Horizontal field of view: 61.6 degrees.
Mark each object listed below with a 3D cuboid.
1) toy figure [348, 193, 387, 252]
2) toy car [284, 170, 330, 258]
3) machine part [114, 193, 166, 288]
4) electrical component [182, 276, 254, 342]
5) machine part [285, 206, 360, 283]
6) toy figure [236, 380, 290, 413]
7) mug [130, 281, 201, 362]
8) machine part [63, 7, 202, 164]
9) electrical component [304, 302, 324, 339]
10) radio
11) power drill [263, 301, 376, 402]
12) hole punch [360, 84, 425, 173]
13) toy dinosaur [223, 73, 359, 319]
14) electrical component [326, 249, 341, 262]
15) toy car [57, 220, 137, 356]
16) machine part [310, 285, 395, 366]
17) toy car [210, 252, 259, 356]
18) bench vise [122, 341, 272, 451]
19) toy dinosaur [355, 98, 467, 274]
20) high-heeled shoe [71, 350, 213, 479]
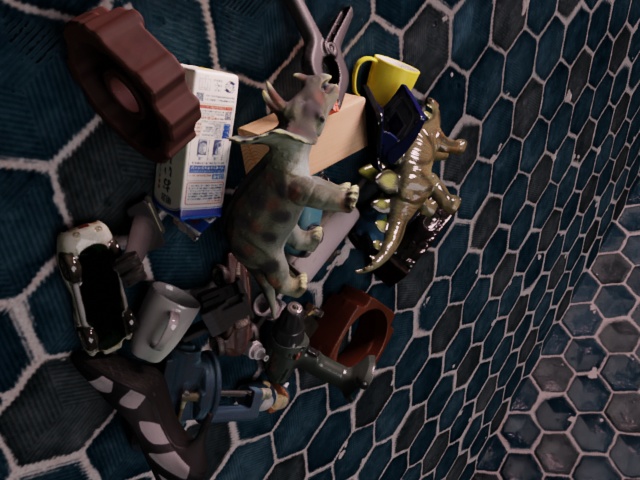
[{"bbox_3d":[0.131,-0.042,1.143,0.180,0.082,0.089,-48,158,-32],"label":"toy figure"},{"bbox_3d":[-0.051,-0.054,0.915,0.103,0.109,0.161,10,93,-33],"label":"toy car"},{"bbox_3d":[-0.240,0.000,0.723,0.039,0.139,0.084,-5,129,2],"label":"machine part"},{"bbox_3d":[-0.169,0.112,0.850,0.119,0.075,0.047,-22,118,-4],"label":"electrical component"},{"bbox_3d":[-0.002,-0.003,1.013,0.243,0.079,0.079,-53,140,-17],"label":"machine part"},{"bbox_3d":[-0.107,0.316,1.082,0.064,0.058,0.154,-32,148,20],"label":"toy figure"},{"bbox_3d":[-0.235,0.131,0.800,0.080,0.110,0.107,25,97,-30],"label":"mug"},{"bbox_3d":[-0.211,-0.172,0.611,0.056,0.180,0.179,-46,138,-27],"label":"machine part"},{"bbox_3d":[-0.033,0.180,1.099,0.102,0.045,0.078,-50,137,-19],"label":"electrical component"},{"bbox_3d":[0.214,-0.008,1.212,0.229,0.073,0.131,-50,178,-19],"label":"radio"},{"bbox_3d":[-0.004,0.219,1.008,0.232,0.207,0.086,120,-13,-44],"label":"power drill"},{"bbox_3d":[0.121,-0.203,0.945,0.092,0.142,0.115,-10,141,-12],"label":"hole punch"},{"bbox_3d":[-0.072,-0.038,0.785,0.131,0.192,0.404,-81,-163,-60],"label":"toy dinosaur"},{"bbox_3d":[0.012,0.013,1.081,0.094,0.021,0.063,-6,114,-46],"label":"electrical component"},{"bbox_3d":[-0.302,0.071,0.729,0.073,0.056,0.201,-25,129,-37],"label":"toy car"},{"bbox_3d":[0.066,0.215,1.199,0.201,0.087,0.200,-59,141,-5],"label":"machine part"},{"bbox_3d":[-0.143,0.114,0.936,0.089,0.053,0.202,-13,120,-41],"label":"toy car"},{"bbox_3d":[-0.193,0.281,0.898,0.240,0.129,0.223,10,86,-34],"label":"bench vise"},{"bbox_3d":[0.175,-0.119,1.063,0.198,0.105,0.471,27,60,-20],"label":"toy dinosaur"},{"bbox_3d":[-0.267,0.266,0.776,0.145,0.249,0.086,-62,180,7],"label":"high-heeled shoe"}]
